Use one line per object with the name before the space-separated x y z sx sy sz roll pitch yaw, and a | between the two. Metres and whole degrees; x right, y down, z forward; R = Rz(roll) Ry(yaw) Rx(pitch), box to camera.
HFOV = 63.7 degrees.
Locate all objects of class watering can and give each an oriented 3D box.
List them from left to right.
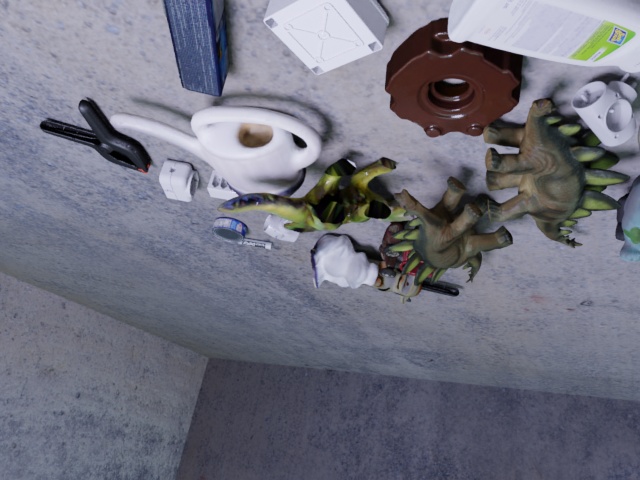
watering can | -0.159 -0.156 0.883 0.348 0.106 0.220 5 -24 14

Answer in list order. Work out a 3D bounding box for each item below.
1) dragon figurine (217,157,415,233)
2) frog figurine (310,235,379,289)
dragon figurine | 0.003 -0.048 0.952 0.411 0.124 0.239 -5 -17 -20
frog figurine | 0.061 0.052 1.249 0.159 0.135 0.124 -2 19 4
